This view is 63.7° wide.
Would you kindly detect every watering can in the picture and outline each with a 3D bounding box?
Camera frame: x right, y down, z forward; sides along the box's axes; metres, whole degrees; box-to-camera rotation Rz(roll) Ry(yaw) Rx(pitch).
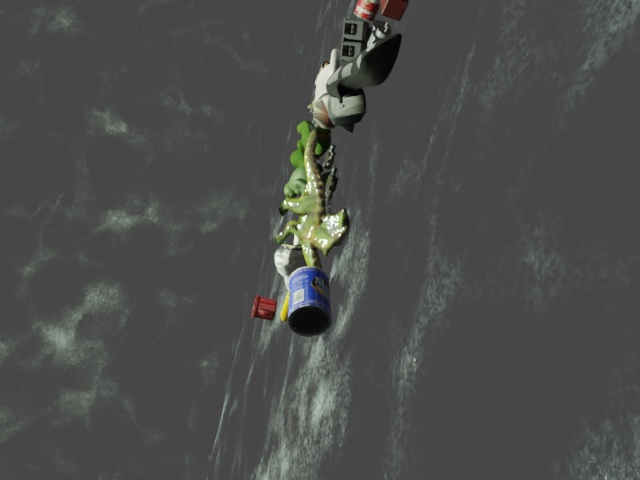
[{"bbox_3d":[0.036,-0.460,1.703,0.340,0.104,0.229,98,179,-61],"label":"watering can"}]

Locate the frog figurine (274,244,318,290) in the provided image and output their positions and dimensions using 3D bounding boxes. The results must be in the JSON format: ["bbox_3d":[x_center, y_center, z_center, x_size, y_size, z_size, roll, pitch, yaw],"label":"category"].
[{"bbox_3d":[-0.077,0.094,1.527,0.137,0.123,0.159,5,-90,-69],"label":"frog figurine"}]

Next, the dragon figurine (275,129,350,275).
[{"bbox_3d":[0.004,-0.067,1.339,0.245,0.122,0.405,27,112,48],"label":"dragon figurine"}]
